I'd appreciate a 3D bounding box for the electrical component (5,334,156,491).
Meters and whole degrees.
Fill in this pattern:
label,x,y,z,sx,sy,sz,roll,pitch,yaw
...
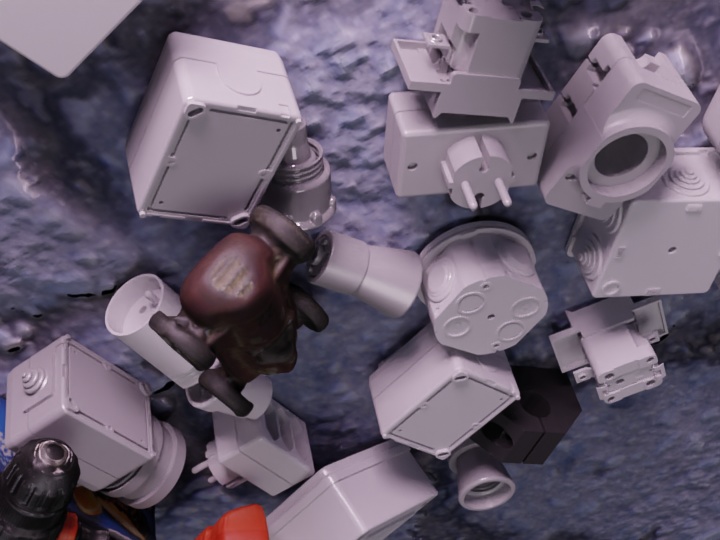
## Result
label,x,y,z,sx,sy,sz,roll,pitch,yaw
electrical component,-0.186,0.092,0.689,0.061,0.061,0.096,-32,135,17

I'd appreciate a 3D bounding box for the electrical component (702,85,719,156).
label,x,y,z,sx,sy,sz,roll,pitch,yaw
electrical component,0.255,-0.087,0.628,0.095,0.059,0.053,0,135,-16

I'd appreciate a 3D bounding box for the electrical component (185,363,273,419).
label,x,y,z,sx,sy,sz,roll,pitch,yaw
electrical component,-0.087,0.078,0.720,0.040,0.040,0.046,-39,137,23

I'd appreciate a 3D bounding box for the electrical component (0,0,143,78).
label,x,y,z,sx,sy,sz,roll,pitch,yaw
electrical component,-0.138,-0.146,0.465,0.100,0.048,0.100,-38,132,23

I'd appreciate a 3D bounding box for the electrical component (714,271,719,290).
label,x,y,z,sx,sy,sz,roll,pitch,yaw
electrical component,0.324,0.024,0.760,0.089,0.061,0.150,-36,133,21

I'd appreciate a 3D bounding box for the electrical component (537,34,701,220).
label,x,y,z,sx,sy,sz,roll,pitch,yaw
electrical component,0.141,-0.077,0.609,0.050,0.055,0.089,14,130,-27

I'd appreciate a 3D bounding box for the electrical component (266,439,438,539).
label,x,y,z,sx,sy,sz,roll,pitch,yaw
electrical component,-0.014,0.186,0.807,0.108,0.056,0.109,-45,161,28

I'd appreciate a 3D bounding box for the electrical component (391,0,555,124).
label,x,y,z,sx,sy,sz,roll,pitch,yaw
electrical component,0.062,-0.115,0.559,0.081,0.042,0.063,1,131,-17

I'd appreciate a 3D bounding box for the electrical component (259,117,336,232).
label,x,y,z,sx,sy,sz,roll,pitch,yaw
electrical component,-0.037,-0.055,0.592,0.048,0.048,0.062,-7,129,-9

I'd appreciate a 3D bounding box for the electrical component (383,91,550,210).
label,x,y,z,sx,sy,sz,roll,pitch,yaw
electrical component,0.062,-0.060,0.590,0.083,0.075,0.047,-6,136,-10

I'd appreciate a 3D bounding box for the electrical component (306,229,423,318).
label,x,y,z,sx,sy,sz,roll,pitch,yaw
electrical component,0.000,0.000,0.662,0.065,0.044,0.044,19,128,-25

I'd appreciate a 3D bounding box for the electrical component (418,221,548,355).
label,x,y,z,sx,sy,sz,roll,pitch,yaw
electrical component,0.077,0.012,0.687,0.080,0.051,0.080,-8,137,-7

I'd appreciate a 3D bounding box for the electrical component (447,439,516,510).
label,x,y,z,sx,sy,sz,roll,pitch,yaw
electrical component,0.092,0.151,0.832,0.045,0.055,0.045,-8,137,-7

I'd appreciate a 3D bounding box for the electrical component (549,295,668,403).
label,x,y,z,sx,sy,sz,roll,pitch,yaw
electrical component,0.179,0.055,0.751,0.081,0.063,0.042,-22,137,7

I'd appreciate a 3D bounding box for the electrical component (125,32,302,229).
label,x,y,z,sx,sy,sz,roll,pitch,yaw
electrical component,-0.080,-0.068,0.552,0.062,0.061,0.096,5,137,-30

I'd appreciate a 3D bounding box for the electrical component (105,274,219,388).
label,x,y,z,sx,sy,sz,roll,pitch,yaw
electrical component,-0.116,0.042,0.670,0.043,0.043,0.081,-28,136,14

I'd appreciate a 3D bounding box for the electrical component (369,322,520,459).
label,x,y,z,sx,sy,sz,roll,pitch,yaw
electrical component,0.052,0.082,0.746,0.062,0.061,0.096,25,124,-34

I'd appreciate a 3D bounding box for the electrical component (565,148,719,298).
label,x,y,z,sx,sy,sz,roll,pitch,yaw
electrical component,0.188,-0.028,0.678,0.100,0.048,0.099,-2,136,-14

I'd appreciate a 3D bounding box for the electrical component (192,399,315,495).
label,x,y,z,sx,sy,sz,roll,pitch,yaw
electrical component,-0.084,0.131,0.769,0.077,0.047,0.066,-31,135,16
